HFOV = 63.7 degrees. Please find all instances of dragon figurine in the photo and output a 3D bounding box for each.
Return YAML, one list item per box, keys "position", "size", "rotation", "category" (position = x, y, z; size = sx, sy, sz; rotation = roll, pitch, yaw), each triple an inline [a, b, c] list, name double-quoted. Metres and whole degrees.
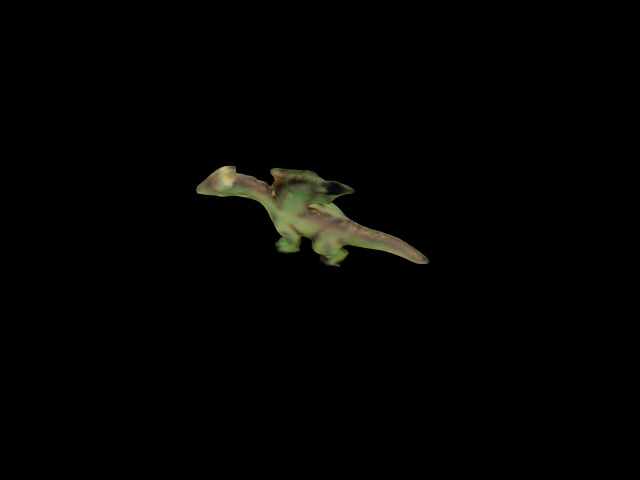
- position: [0.003, -0.043, 0.850]
  size: [0.410, 0.124, 0.240]
  rotation: [13, -13, 3]
  category: "dragon figurine"
